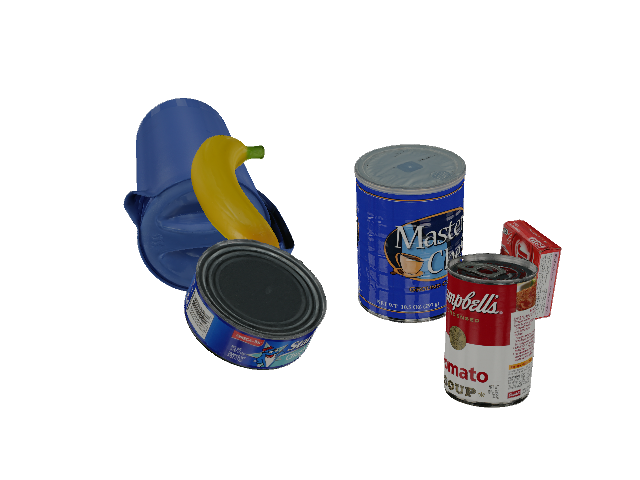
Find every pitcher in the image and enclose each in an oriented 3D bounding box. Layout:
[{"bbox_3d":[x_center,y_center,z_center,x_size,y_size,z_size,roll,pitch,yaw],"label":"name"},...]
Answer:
[{"bbox_3d":[-0.128,-0.057,1.150,0.145,0.149,0.243,-21,32,-1],"label":"pitcher"}]

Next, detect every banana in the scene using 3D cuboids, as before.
[{"bbox_3d":[-0.074,-0.046,0.899,0.069,0.037,0.198,4,30,-9],"label":"banana"}]

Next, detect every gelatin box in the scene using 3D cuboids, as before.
[{"bbox_3d":[0.227,0.032,1.175,0.030,0.089,0.073,-10,30,-21],"label":"gelatin box"}]

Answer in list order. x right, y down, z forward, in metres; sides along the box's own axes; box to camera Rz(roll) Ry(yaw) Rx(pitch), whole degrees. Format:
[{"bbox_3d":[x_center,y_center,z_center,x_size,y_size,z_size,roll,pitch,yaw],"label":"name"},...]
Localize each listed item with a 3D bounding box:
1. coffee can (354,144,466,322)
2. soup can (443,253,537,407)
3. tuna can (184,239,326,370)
[{"bbox_3d":[0.085,-0.008,1.014,0.103,0.140,0.103,-2,27,1],"label":"coffee can"},{"bbox_3d":[0.129,0.068,0.816,0.068,0.102,0.068,0,16,0],"label":"soup can"},{"bbox_3d":[-0.042,0.040,0.672,0.086,0.034,0.086,16,37,-13],"label":"tuna can"}]
